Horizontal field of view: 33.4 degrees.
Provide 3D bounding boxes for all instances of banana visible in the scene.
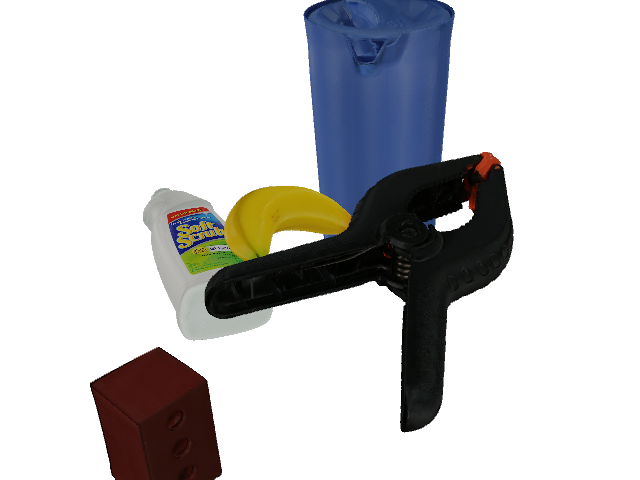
[{"bbox_3d":[-0.030,-0.013,0.853,0.037,0.069,0.197,-34,0,25],"label":"banana"}]

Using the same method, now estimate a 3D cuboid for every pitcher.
[{"bbox_3d":[0.057,-0.106,1.004,0.149,0.243,0.145,-19,32,-30],"label":"pitcher"}]

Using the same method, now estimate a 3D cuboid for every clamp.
[{"bbox_3d":[0.045,0.016,0.500,0.171,0.039,0.120,-34,61,-30],"label":"clamp"}]

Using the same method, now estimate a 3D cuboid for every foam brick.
[{"bbox_3d":[-0.099,0.115,0.651,0.052,0.078,0.051,-30,39,-33],"label":"foam brick"}]

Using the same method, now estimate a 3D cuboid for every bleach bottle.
[{"bbox_3d":[-0.138,0.010,1.130,0.102,0.068,0.251,-9,30,-23],"label":"bleach bottle"}]
